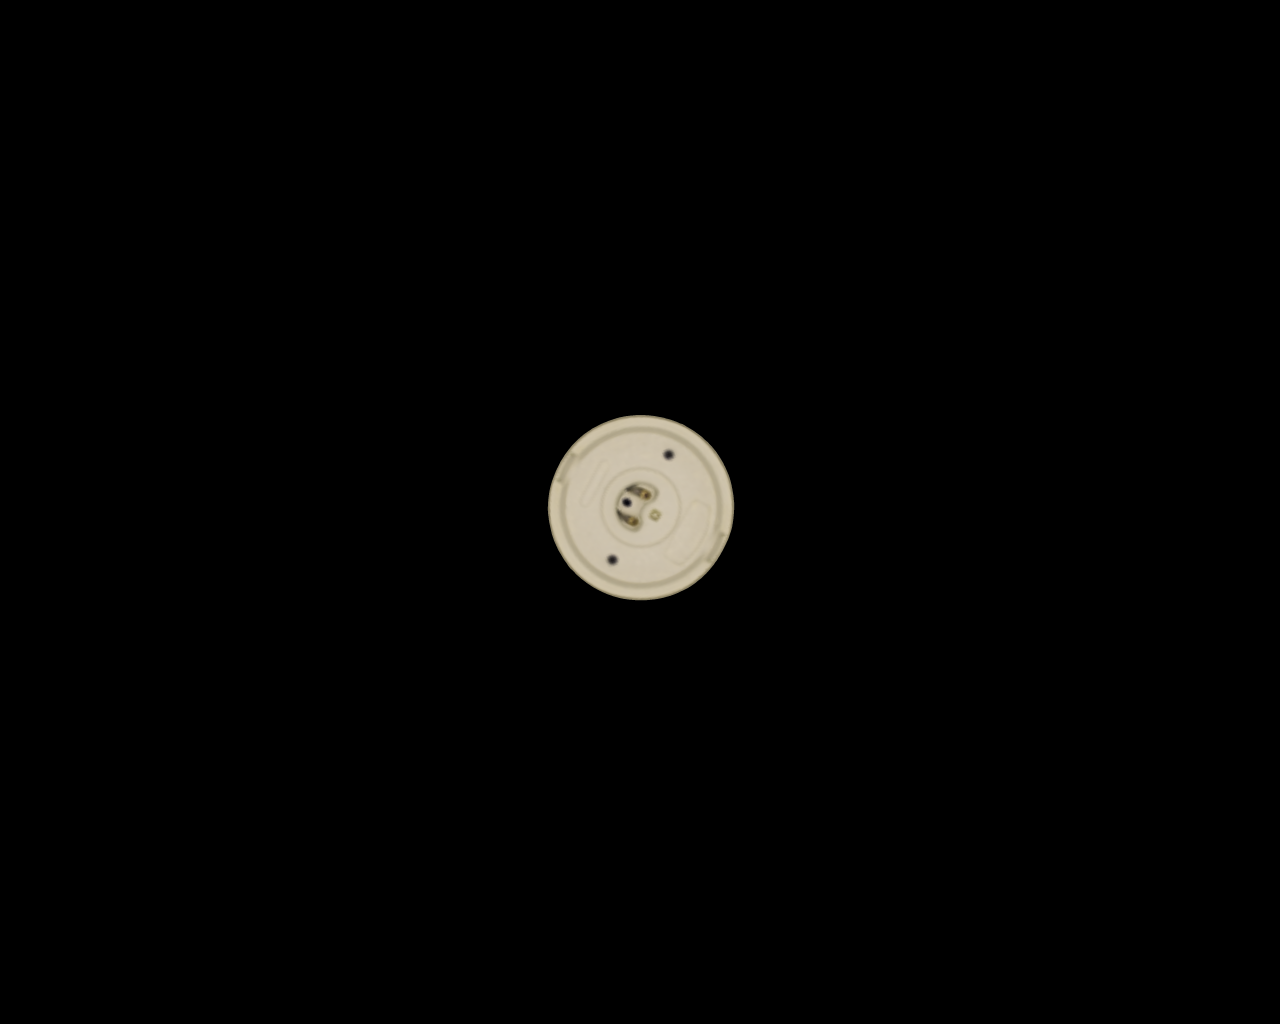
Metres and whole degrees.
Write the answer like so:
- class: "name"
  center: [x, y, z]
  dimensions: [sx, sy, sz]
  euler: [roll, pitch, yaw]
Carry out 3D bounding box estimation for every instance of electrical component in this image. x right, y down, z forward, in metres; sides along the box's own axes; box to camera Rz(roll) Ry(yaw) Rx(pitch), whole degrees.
- class: "electrical component"
  center: [0.001, -0.003, 0.650]
  dimensions: [0.108, 0.108, 0.060]
  euler: [0, 0, 0]
